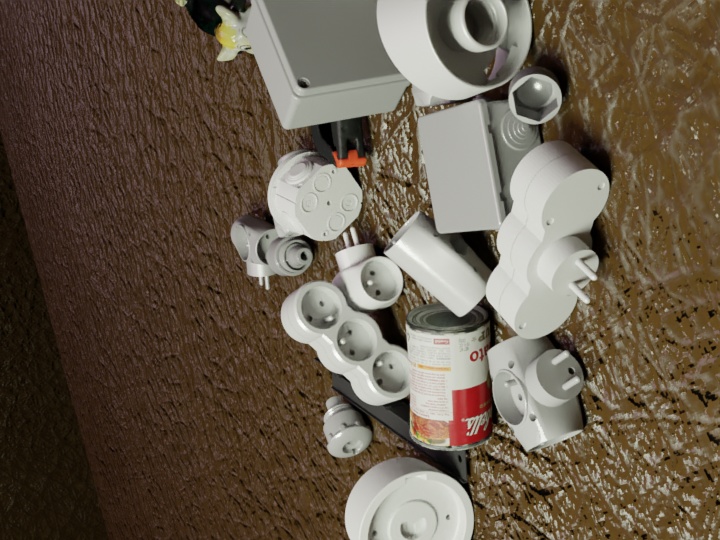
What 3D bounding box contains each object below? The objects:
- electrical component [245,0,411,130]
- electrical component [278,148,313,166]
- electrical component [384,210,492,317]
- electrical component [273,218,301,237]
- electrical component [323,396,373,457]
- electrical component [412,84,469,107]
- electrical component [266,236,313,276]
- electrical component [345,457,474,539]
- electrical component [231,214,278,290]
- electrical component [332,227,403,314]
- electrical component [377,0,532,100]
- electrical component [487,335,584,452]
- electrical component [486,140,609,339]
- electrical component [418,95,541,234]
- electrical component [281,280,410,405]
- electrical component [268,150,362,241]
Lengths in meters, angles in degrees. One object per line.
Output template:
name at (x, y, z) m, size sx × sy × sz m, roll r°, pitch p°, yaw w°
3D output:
electrical component at (-0.027, -0.182, 0.895) m, size 0.108 × 0.109 × 0.056 m, roll 68°, pitch 156°, yaw 20°
electrical component at (-0.054, -0.085, 1.077) m, size 0.040 × 0.040 × 0.078 m, roll -44°, pitch 62°, yaw 61°
electrical component at (0.064, -0.011, 0.841) m, size 0.043 × 0.077 × 0.079 m, roll -47°, pitch 7°, yaw 20°
electrical component at (-0.071, -0.067, 1.117) m, size 0.043 × 0.043 × 0.062 m, roll -26°, pitch 76°, yaw 64°
electrical component at (-0.018, 0.158, 1.109) m, size 0.062 × 0.048 × 0.048 m, roll -116°, pitch 28°, yaw -42°
electrical component at (0.059, -0.154, 0.804) m, size 0.043 × 0.043 × 0.062 m, roll 13°, pitch 112°, yaw 63°
electrical component at (-0.071, -0.015, 1.141) m, size 0.062 × 0.043 × 0.043 m, roll 2°, pitch 103°, yaw 63°
electrical component at (0.039, 0.217, 0.948) m, size 0.060 × 0.108 × 0.108 m, roll -152°, pitch 54°, yaw -66°
electrical component at (-0.112, -0.017, 1.224) m, size 0.077 × 0.044 × 0.079 m, roll 29°, pitch 127°, yaw 58°
electrical component at (0.000, 0.000, 0.998) m, size 0.077 × 0.043 × 0.079 m, roll -31°, pitch 73°, yaw 64°
electrical component at (0.065, -0.165, 0.725) m, size 0.064 × 0.099 × 0.099 m, roll 2°, pitch 103°, yaw 58°
electrical component at (0.131, 0.080, 0.758) m, size 0.077 × 0.044 × 0.079 m, roll 70°, pitch 154°, yaw 17°
electrical component at (0.131, -0.008, 0.708) m, size 0.073 × 0.052 × 0.138 m, roll 52°, pitch 145°, yaw 43°
electrical component at (0.089, -0.075, 0.769) m, size 0.100 × 0.048 × 0.099 m, roll -2°, pitch 100°, yaw 65°
electrical component at (-0.016, 0.071, 0.996) m, size 0.138 × 0.052 × 0.074 m, roll 43°, pitch 155°, yaw -7°
electrical component at (-0.042, -0.069, 1.013) m, size 0.051 × 0.080 × 0.080 m, roll 29°, pitch 127°, yaw 52°
